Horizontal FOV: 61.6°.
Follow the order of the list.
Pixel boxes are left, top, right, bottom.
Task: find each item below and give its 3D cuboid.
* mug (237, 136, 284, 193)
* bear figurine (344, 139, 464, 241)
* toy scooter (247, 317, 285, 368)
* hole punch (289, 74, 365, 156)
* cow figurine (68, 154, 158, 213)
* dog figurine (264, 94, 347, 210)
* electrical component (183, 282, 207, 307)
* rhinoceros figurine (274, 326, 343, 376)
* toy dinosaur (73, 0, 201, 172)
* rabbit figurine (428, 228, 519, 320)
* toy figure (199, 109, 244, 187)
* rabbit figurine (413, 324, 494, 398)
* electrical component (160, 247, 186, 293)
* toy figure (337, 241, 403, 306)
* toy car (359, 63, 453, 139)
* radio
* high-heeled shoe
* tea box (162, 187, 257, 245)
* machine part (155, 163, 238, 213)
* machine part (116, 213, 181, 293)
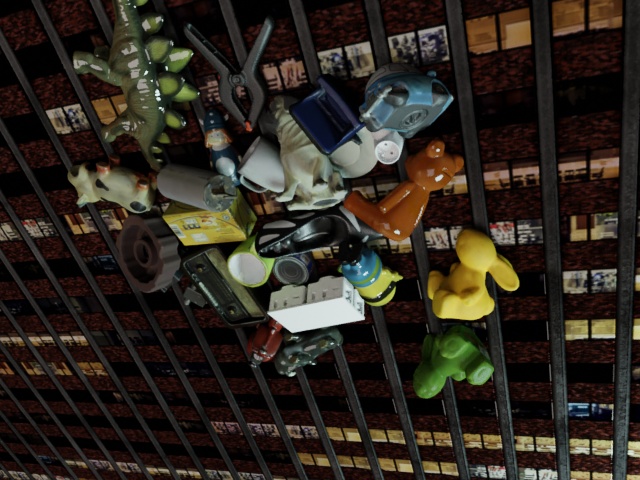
[{"bbox_3d":[-0.102,-0.131,1.048,0.107,0.081,0.109,31,122,-16],"label":"mug"},{"bbox_3d":[0.157,-0.100,0.979,0.132,0.120,0.195,40,106,41],"label":"bear figurine"},{"bbox_3d":[-0.132,0.247,1.282,0.075,0.135,0.183,27,128,-4],"label":"toy scooter"},{"bbox_3d":[0.028,-0.222,0.911,0.142,0.116,0.092,48,132,-2],"label":"hole punch"},{"bbox_3d":[-0.454,-0.115,1.171,0.195,0.085,0.127,21,121,2],"label":"cow figurine"},{"bbox_3d":[-0.023,-0.162,0.996,0.121,0.172,0.190,-12,76,12],"label":"dog figurine"},{"bbox_3d":[-0.304,0.137,1.331,0.063,0.021,0.094,31,127,-5],"label":"electrical component"},{"bbox_3d":[-0.035,0.259,1.287,0.190,0.073,0.112,-34,153,19],"label":"rhinoceros figurine"},{"bbox_3d":[-0.332,-0.313,0.985,0.199,0.105,0.470,3,134,7],"label":"toy dinosaur"},{"bbox_3d":[0.297,0.064,1.038,0.162,0.122,0.173,9,107,8],"label":"rabbit figurine"},{"bbox_3d":[-0.191,-0.180,1.058,0.058,0.064,0.154,36,147,53],"label":"toy figure"},{"bbox_3d":[0.261,0.258,1.153,0.121,0.159,0.170,41,107,-10],"label":"rabbit figurine"},{"bbox_3d":[-0.359,0.067,1.285,0.119,0.048,0.074,-31,110,34],"label":"electrical component"},{"bbox_3d":[0.093,0.069,1.091,0.089,0.082,0.180,-51,138,-1],"label":"toy figure"},{"bbox_3d":[0.128,-0.236,0.882,0.109,0.161,0.103,-47,57,47],"label":"toy car"},{"bbox_3d":[-0.213,0.096,1.241,0.131,0.073,0.229,-19,115,27],"label":"radio"},{"bbox_3d":[-0.002,-0.003,1.062,0.249,0.145,0.086,6,126,16],"label":"high-heeled shoe"},{"bbox_3d":[-0.233,-0.048,1.135,0.170,0.068,0.098,-4,136,24],"label":"tea box"},{"bbox_3d":[-0.249,-0.106,1.071,0.244,0.079,0.079,16,132,40],"label":"machine part"},{"bbox_3d":[-0.389,0.027,1.216,0.180,0.056,0.179,9,106,35],"label":"machine part"}]
